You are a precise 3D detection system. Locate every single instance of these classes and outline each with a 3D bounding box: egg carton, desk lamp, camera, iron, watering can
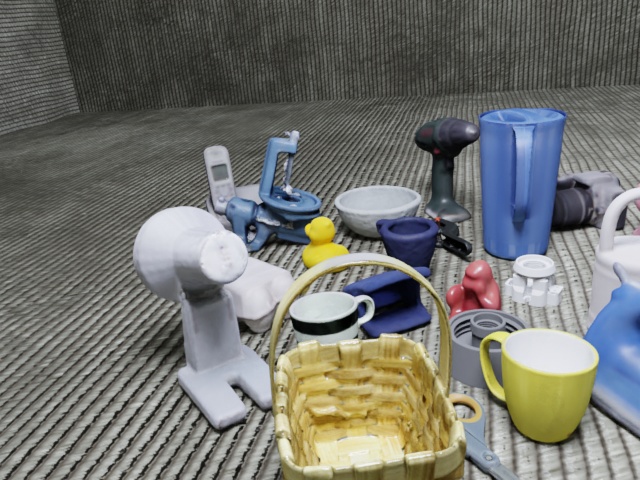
[{"bbox_3d":[-0.106,0.079,0.858,0.149,0.069,0.107,16,30,42],"label":"egg carton"},{"bbox_3d":[-0.130,0.074,0.684,0.118,0.214,0.202,-19,26,-30],"label":"desk lamp"},{"bbox_3d":[0.478,-0.079,1.074,0.137,0.101,0.143,-10,22,-11],"label":"camera"},{"bbox_3d":[0.364,0.124,0.544,0.119,0.141,0.257,-13,23,-18],"label":"iron"},{"bbox_3d":[0.391,0.033,0.694,0.101,0.194,0.172,-10,22,-11],"label":"watering can"}]

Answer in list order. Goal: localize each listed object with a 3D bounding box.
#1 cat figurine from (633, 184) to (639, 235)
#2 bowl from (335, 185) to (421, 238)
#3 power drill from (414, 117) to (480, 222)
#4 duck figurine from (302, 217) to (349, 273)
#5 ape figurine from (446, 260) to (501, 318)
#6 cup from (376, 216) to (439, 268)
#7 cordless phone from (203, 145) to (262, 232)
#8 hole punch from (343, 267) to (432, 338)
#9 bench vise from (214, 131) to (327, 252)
[{"bbox_3d":[0.566,-0.050,0.961,0.067,0.118,0.128,3,24,20],"label":"cat figurine"},{"bbox_3d":[0.113,-0.049,1.118,0.167,0.075,0.167,-4,22,2],"label":"bowl"},{"bbox_3d":[0.257,-0.147,1.149,0.076,0.208,0.229,-10,22,-12],"label":"power drill"},{"bbox_3d":[0.009,0.004,0.997,0.078,0.086,0.104,-20,26,-33],"label":"duck figurine"},{"bbox_3d":[0.213,0.070,0.777,0.076,0.092,0.077,-14,24,-20],"label":"ape figurine"},{"bbox_3d":[0.135,0.017,0.924,0.092,0.095,0.117,-22,27,-35],"label":"cup"},{"bbox_3d":[-0.164,-0.107,1.176,0.148,0.185,0.093,-16,25,-25],"label":"cordless phone"},{"bbox_3d":[0.090,0.072,0.803,0.109,0.091,0.100,-14,23,-20],"label":"hole punch"},{"bbox_3d":[-0.093,-0.087,1.065,0.208,0.220,0.121,-11,23,-13],"label":"bench vise"}]
